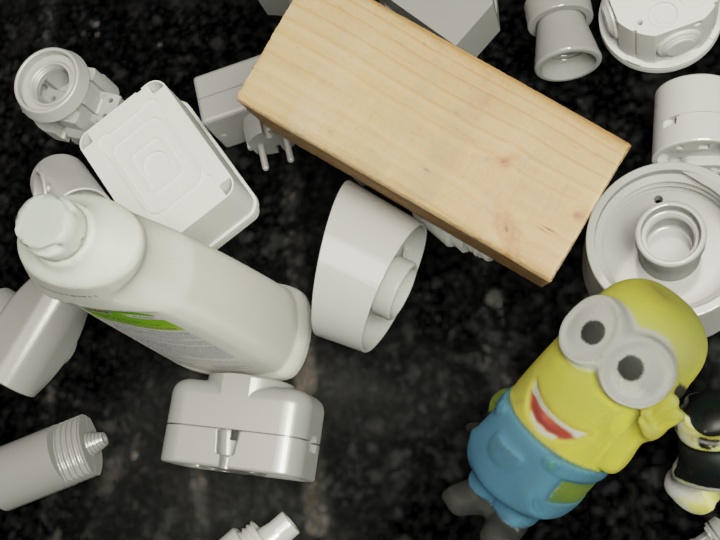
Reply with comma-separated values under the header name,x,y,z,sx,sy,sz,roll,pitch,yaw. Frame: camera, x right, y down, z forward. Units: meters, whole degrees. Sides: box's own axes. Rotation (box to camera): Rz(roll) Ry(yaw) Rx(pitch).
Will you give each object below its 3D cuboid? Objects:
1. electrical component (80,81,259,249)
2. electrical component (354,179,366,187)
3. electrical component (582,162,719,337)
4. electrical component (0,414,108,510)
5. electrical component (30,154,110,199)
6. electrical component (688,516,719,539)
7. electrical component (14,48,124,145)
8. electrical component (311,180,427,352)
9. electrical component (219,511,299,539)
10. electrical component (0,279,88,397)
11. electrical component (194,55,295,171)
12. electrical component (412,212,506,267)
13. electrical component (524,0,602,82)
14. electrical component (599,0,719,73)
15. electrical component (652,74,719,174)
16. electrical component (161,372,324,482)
name,x,y,z,sx,sy,sz,roll,pitch,yaw
electrical component,-0.132,-0.065,0.756,0.078,0.057,0.113,-38,69,2
electrical component,0.020,-0.108,0.725,0.096,0.061,0.061,-35,69,3
electrical component,0.188,-0.014,0.654,0.108,0.060,0.108,-4,73,14
electrical component,-0.209,0.128,0.729,0.081,0.043,0.043,-22,70,8
electrical component,-0.206,-0.034,0.766,0.077,0.044,0.079,41,130,54
electrical component,0.202,0.180,0.586,0.051,0.080,0.080,-36,69,8
electrical component,-0.218,-0.129,0.798,0.078,0.057,0.058,14,78,18
electrical component,0.000,0.000,0.682,0.064,0.099,0.099,25,82,14
electrical component,-0.067,0.179,0.677,0.062,0.048,0.048,-40,68,-6
electrical component,-0.243,0.038,0.763,0.079,0.044,0.077,27,83,20
electrical component,-0.064,-0.106,0.755,0.083,0.047,0.075,-17,71,10
electrical component,0.070,-0.031,0.702,0.078,0.040,0.040,42,88,21
electrical component,0.135,-0.160,0.719,0.045,0.045,0.055,-10,72,12
electrical component,0.197,-0.174,0.703,0.080,0.051,0.080,-4,73,13
electrical component,0.211,-0.090,0.674,0.055,0.055,0.047,-1,70,15
electrical component,-0.074,0.101,0.695,0.095,0.053,0.059,4,76,16
